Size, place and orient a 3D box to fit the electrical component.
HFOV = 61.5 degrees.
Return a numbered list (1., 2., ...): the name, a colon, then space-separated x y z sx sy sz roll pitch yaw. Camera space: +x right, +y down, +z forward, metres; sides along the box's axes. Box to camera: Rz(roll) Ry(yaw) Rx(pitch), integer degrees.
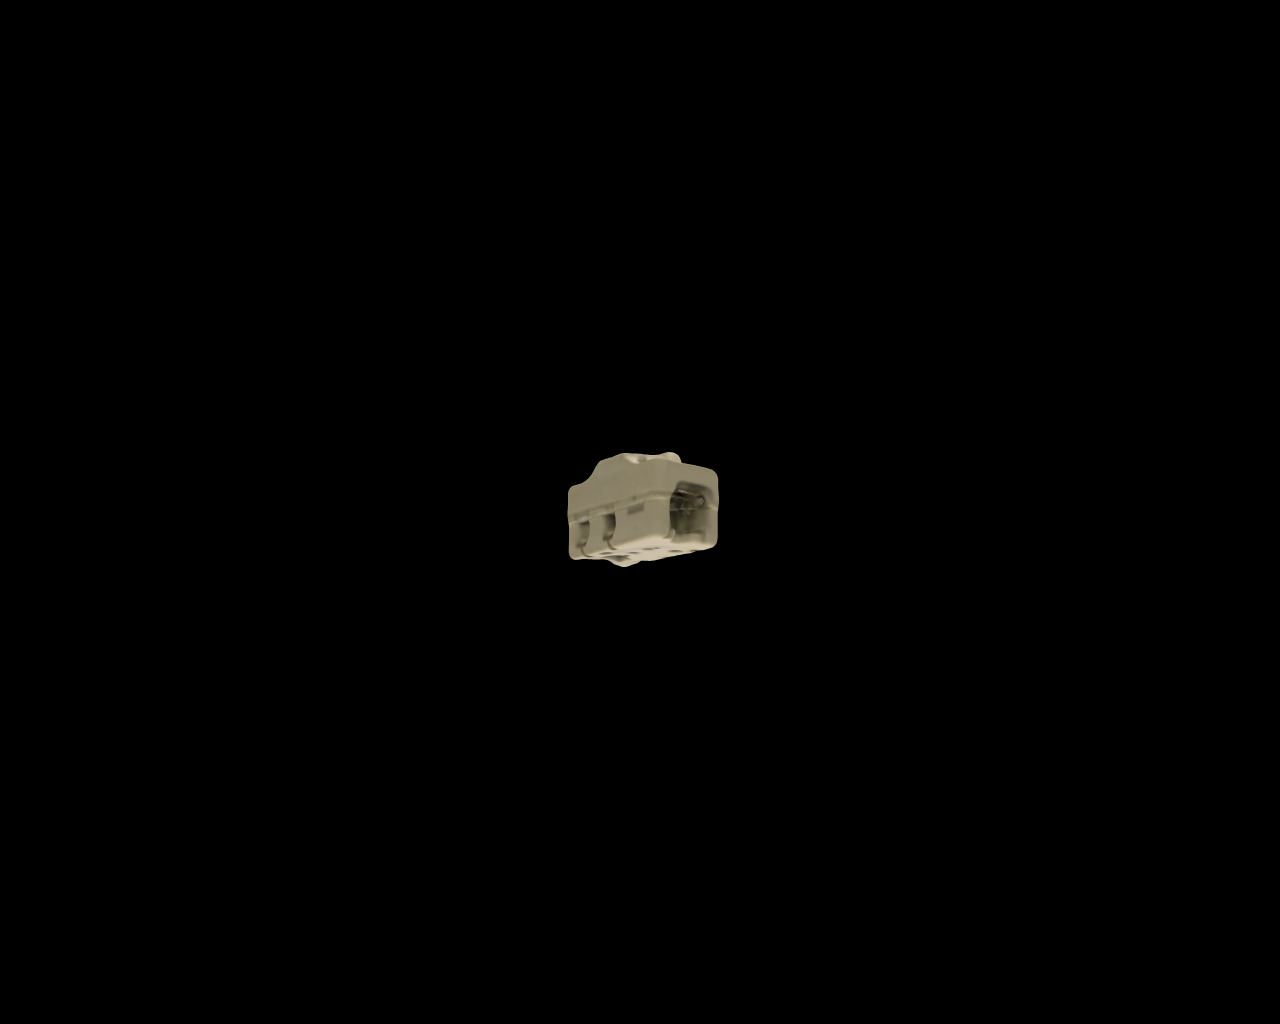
1. electrical component: 0.001 -0.003 0.650 0.050 0.056 0.089 11 -17 -38
